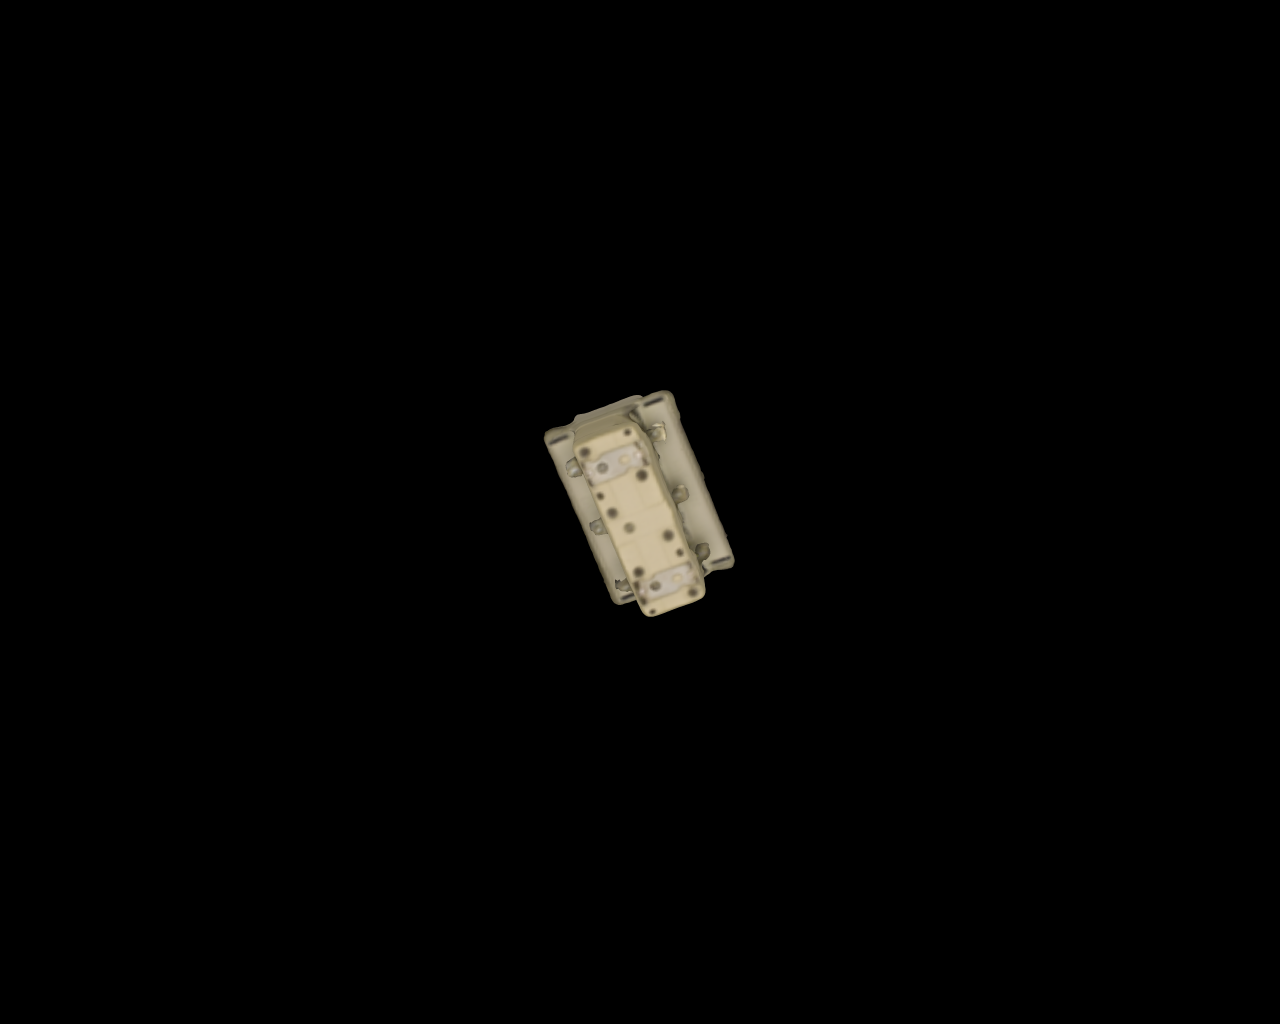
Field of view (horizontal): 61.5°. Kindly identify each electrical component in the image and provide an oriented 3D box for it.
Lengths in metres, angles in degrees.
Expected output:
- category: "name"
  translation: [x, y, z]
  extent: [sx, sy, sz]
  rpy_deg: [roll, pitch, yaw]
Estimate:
- category: "electrical component"
  translation: [0.001, -0.003, 0.650]
  extent: [0.079, 0.121, 0.063]
  rpy_deg: [-19, 20, 7]
